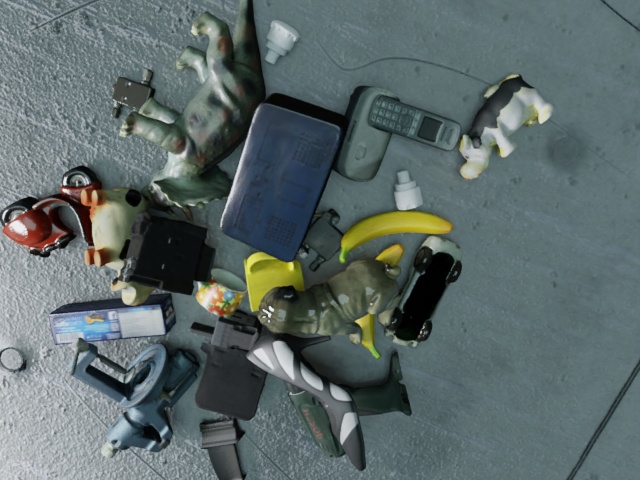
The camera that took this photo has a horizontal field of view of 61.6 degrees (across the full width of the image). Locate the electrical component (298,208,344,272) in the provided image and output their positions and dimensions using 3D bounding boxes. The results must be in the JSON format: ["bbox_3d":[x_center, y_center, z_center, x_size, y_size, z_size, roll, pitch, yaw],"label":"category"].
[{"bbox_3d":[0.000,-0.003,0.900,0.102,0.045,0.078,-42,96,10],"label":"electrical component"}]

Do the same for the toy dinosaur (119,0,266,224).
[{"bbox_3d":[-0.162,-0.201,0.833,0.192,0.131,0.404,36,97,-18],"label":"toy dinosaur"}]

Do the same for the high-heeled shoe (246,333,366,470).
[{"bbox_3d":[-0.021,0.262,0.863,0.145,0.086,0.248,-17,77,-5],"label":"high-heeled shoe"}]

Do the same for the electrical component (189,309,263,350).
[{"bbox_3d":[-0.160,0.149,0.925,0.119,0.075,0.047,18,104,1],"label":"electrical component"}]

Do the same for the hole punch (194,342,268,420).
[{"bbox_3d":[-0.152,0.249,0.949,0.142,0.092,0.116,16,73,1],"label":"hole punch"}]

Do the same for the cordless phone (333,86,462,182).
[{"bbox_3d":[0.118,-0.151,0.847,0.184,0.089,0.146,17,102,-6],"label":"cordless phone"}]

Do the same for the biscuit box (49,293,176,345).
[{"bbox_3d":[-0.360,0.137,0.935,0.203,0.063,0.059,-5,103,4],"label":"biscuit box"}]

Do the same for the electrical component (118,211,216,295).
[{"bbox_3d":[-0.236,0.025,0.850,0.134,0.058,0.115,16,83,-35],"label":"electrical component"}]

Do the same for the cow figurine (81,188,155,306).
[{"bbox_3d":[-0.313,0.011,0.881,0.127,0.086,0.194,-7,94,-39],"label":"cow figurine"}]

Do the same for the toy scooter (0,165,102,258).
[{"bbox_3d":[-0.430,-0.027,0.898,0.184,0.075,0.135,-29,100,3],"label":"toy scooter"}]

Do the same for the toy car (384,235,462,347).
[{"bbox_3d":[0.174,0.090,0.909,0.073,0.056,0.201,21,103,-9],"label":"toy car"}]

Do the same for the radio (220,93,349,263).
[{"bbox_3d":[-0.057,-0.092,0.800,0.131,0.073,0.229,21,115,-1],"label":"radio"}]

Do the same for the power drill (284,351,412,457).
[{"bbox_3d":[0.047,0.259,0.939,0.207,0.086,0.231,-17,100,1],"label":"power drill"}]

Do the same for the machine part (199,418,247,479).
[{"bbox_3d":[-0.174,0.398,0.997,0.084,0.039,0.138,-10,100,-1],"label":"machine part"}]

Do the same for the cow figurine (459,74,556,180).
[{"bbox_3d":[0.271,-0.175,0.841,0.167,0.068,0.098,-43,92,7],"label":"cow figurine"}]

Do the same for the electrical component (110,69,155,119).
[{"bbox_3d":[-0.305,-0.236,0.873,0.063,0.021,0.094,21,103,-2],"label":"electrical component"}]

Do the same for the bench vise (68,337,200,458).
[{"bbox_3d":[-0.334,0.252,0.914,0.223,0.129,0.240,-43,121,2],"label":"bench vise"}]

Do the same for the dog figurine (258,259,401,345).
[{"bbox_3d":[0.017,0.085,0.824,0.190,0.121,0.172,12,120,-46],"label":"dog figurine"}]
